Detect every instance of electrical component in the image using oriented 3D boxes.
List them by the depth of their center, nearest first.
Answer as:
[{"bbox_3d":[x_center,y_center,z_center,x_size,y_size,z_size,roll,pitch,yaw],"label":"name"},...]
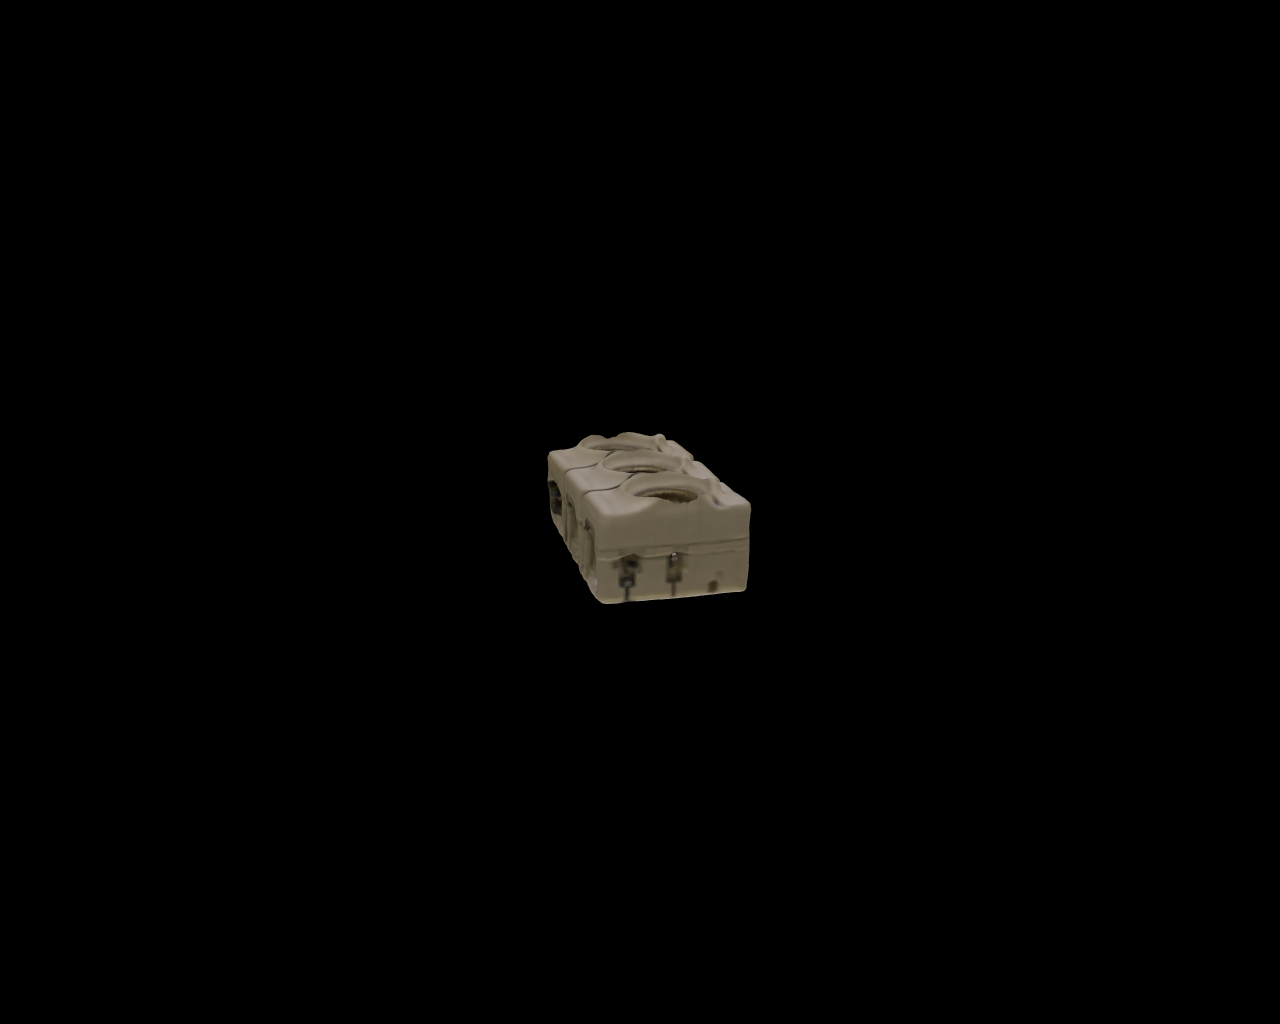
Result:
[{"bbox_3d":[0.001,-0.003,0.650,0.089,0.061,0.150,-5,19,-15],"label":"electrical component"}]
